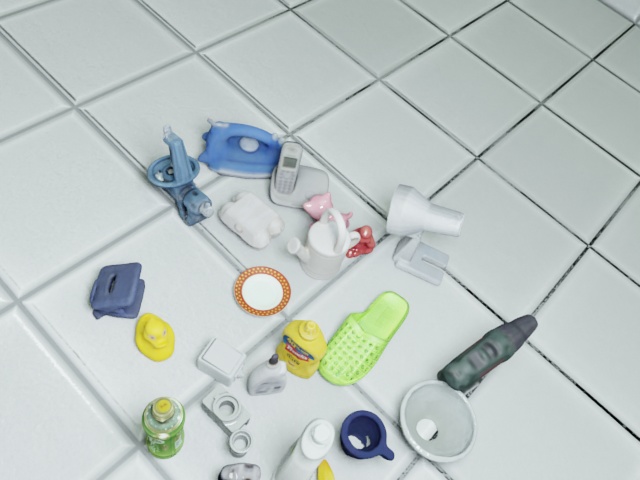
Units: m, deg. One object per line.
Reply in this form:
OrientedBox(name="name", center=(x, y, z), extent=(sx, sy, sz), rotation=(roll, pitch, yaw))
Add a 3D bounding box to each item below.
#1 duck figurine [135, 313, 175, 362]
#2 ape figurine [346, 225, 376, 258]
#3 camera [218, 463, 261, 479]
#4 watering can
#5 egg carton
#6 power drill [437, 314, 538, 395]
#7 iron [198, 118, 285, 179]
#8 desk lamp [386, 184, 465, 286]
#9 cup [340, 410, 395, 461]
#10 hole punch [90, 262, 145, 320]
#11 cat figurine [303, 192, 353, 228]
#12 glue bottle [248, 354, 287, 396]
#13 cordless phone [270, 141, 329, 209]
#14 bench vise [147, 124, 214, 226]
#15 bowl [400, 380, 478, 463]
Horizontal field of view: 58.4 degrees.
OrientedBox(name="duck figurine", center=(-0.336, 0.187, 1.164), extent=(0.078, 0.086, 0.104), rotation=(-21, 65, -25))
OrientedBox(name="ape figurine", center=(0.101, -0.003, 1.396), extent=(0.078, 0.092, 0.076), rotation=(22, 55, 1))
OrientedBox(name="camera", center=(-0.179, 0.466, 1.011), extent=(0.137, 0.101, 0.143), rotation=(9, 56, -8))
OrientedBox(name="watering can", center=(0.013, 0.007, 1.305), extent=(0.173, 0.194, 0.100), rotation=(-34, 70, -30))
OrientedBox(name="egg carton", center=(-0.164, -0.047, 1.372), extent=(0.150, 0.069, 0.107), rotation=(38, 57, 12))
OrientedBox(name="power drill", center=(0.338, 0.255, 1.214), extent=(0.230, 0.208, 0.075), rotation=(-27, 67, -28))
OrientedBox(name="iron", center=(-0.173, -0.241, 1.453), extent=(0.258, 0.141, 0.118), rotation=(7, 56, -10))
OrientedBox(name="desk lamp", center=(0.243, -0.019, 1.368), extent=(0.203, 0.213, 0.118), rotation=(24, 55, 3))
OrientedBox(name="cup", center=(0.087, 0.400, 1.125), extent=(0.117, 0.095, 0.092), rotation=(35, 56, 10))
OrientedBox(name="hole punch", center=(-0.423, 0.104, 1.194), extent=(0.101, 0.091, 0.108), rotation=(7, 56, -9))
OrientedBox(name="cat figurine", center=(0.020, -0.068, 1.402), extent=(0.128, 0.117, 0.067), rotation=(17, 55, -3))
OrientedBox(name="glue bottle", center=(-0.097, 0.260, 1.123), extent=(0.078, 0.173, 0.037), rotation=(-2, 58, -15))
OrientedBox(name="cordless phone", center=(-0.043, -0.162, 1.407), extent=(0.148, 0.185, 0.094), rotation=(5, 56, -10))
OrientedBox(name="bench vise", center=(-0.305, -0.153, 1.314), extent=(0.207, 0.219, 0.122), rotation=(31, 55, 7))
OrientedBox(name="bowl", center=(0.235, 0.382, 1.186), extent=(0.167, 0.074, 0.167), rotation=(7, 56, -10))
